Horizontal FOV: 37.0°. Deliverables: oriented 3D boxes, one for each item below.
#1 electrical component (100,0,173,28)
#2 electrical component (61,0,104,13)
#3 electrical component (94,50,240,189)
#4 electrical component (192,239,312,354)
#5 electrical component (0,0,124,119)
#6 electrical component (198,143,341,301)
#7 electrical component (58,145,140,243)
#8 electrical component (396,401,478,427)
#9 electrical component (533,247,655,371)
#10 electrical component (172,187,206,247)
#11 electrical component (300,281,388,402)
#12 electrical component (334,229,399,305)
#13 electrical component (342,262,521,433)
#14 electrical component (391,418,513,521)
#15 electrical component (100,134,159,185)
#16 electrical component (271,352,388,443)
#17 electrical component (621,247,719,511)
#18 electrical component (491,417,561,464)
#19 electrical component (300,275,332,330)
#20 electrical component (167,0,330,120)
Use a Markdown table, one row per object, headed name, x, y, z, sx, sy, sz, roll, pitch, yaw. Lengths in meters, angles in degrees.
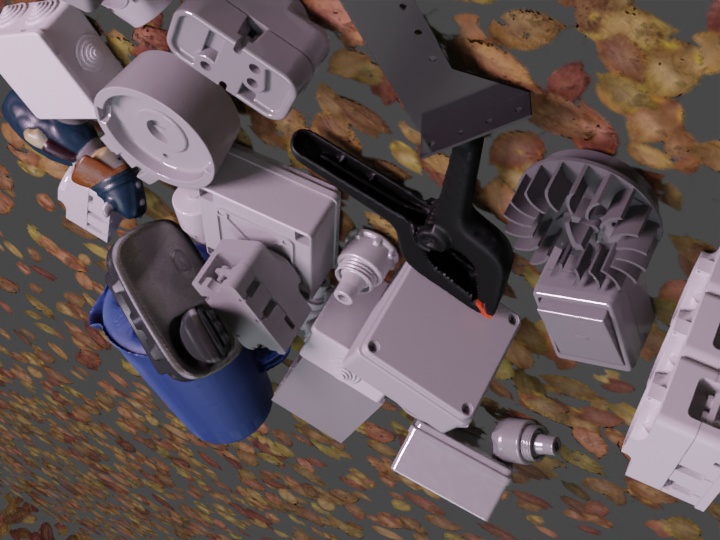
| name | x | y | z | sx | sy | sz | roll | pitch | yaw |
| --- | --- | --- | --- | --- | --- | --- | --- | --- | --- |
| electrical component | -0.153 | -0.210 | 0.724 | 0.079 | 0.044 | 0.077 | -5 | 135 | 48 |
| electrical component | -0.182 | -0.228 | 0.657 | 0.109 | 0.108 | 0.056 | 26 | 154 | 9 |
| electrical component | -0.145 | -0.122 | 0.839 | 0.108 | 0.060 | 0.108 | 23 | 151 | 14 |
| electrical component | -0.086 | 0.019 | 0.889 | 0.050 | 0.055 | 0.089 | 5 | 143 | 39 |
| electrical component | -0.248 | -0.171 | 0.872 | 0.100 | 0.048 | 0.099 | 6 | 143 | 38 |
| electrical component | -0.075 | -0.039 | 0.908 | 0.109 | 0.056 | 0.108 | 25 | 151 | 12 |
| electrical component | -0.249 | -0.075 | 1.023 | 0.056 | 0.050 | 0.089 | 31 | 152 | 0 |
| electrical component | 0.067 | 0.105 | 1.002 | 0.089 | 0.055 | 0.050 | 46 | 148 | -25 |
| electrical component | 0.171 | 0.033 | 0.783 | 0.062 | 0.061 | 0.096 | 10 | 145 | 34 |
| electrical component | -0.145 | -0.047 | 0.978 | 0.040 | 0.040 | 0.078 | 21 | 151 | 18 |
| electrical component | 0.005 | 0.056 | 0.940 | 0.100 | 0.099 | 0.048 | 32 | 139 | -1 |
| electrical component | 0.000 | 0.000 | 0.893 | 0.048 | 0.062 | 0.048 | 23 | 151 | 14 |
| electrical component | 0.060 | 0.059 | 0.881 | 0.109 | 0.108 | 0.056 | 34 | 154 | -5 |
| electrical component | 0.093 | 0.191 | 1.066 | 0.109 | 0.056 | 0.109 | 28 | -177 | 7 |
| electrical component | -0.182 | -0.107 | 0.916 | 0.055 | 0.048 | 0.066 | 50 | 147 | -18 |
| electrical component | -0.022 | 0.108 | 1.086 | 0.089 | 0.061 | 0.150 | 32 | 152 | -2 |
| electrical component | 0.223 | 0.062 | 0.686 | 0.062 | 0.150 | 0.089 | 23 | 150 | 13 |
| electrical component | 0.160 | 0.163 | 1.019 | 0.062 | 0.043 | 0.043 | 1 | 140 | 41 |
| electrical component | -0.044 | 0.023 | 0.993 | 0.048 | 0.048 | 0.062 | 31 | 145 | 0 |
| electrical component | -0.072 | -0.155 | 0.719 | 0.095 | 0.059 | 0.053 | 34 | 152 | -5 |
